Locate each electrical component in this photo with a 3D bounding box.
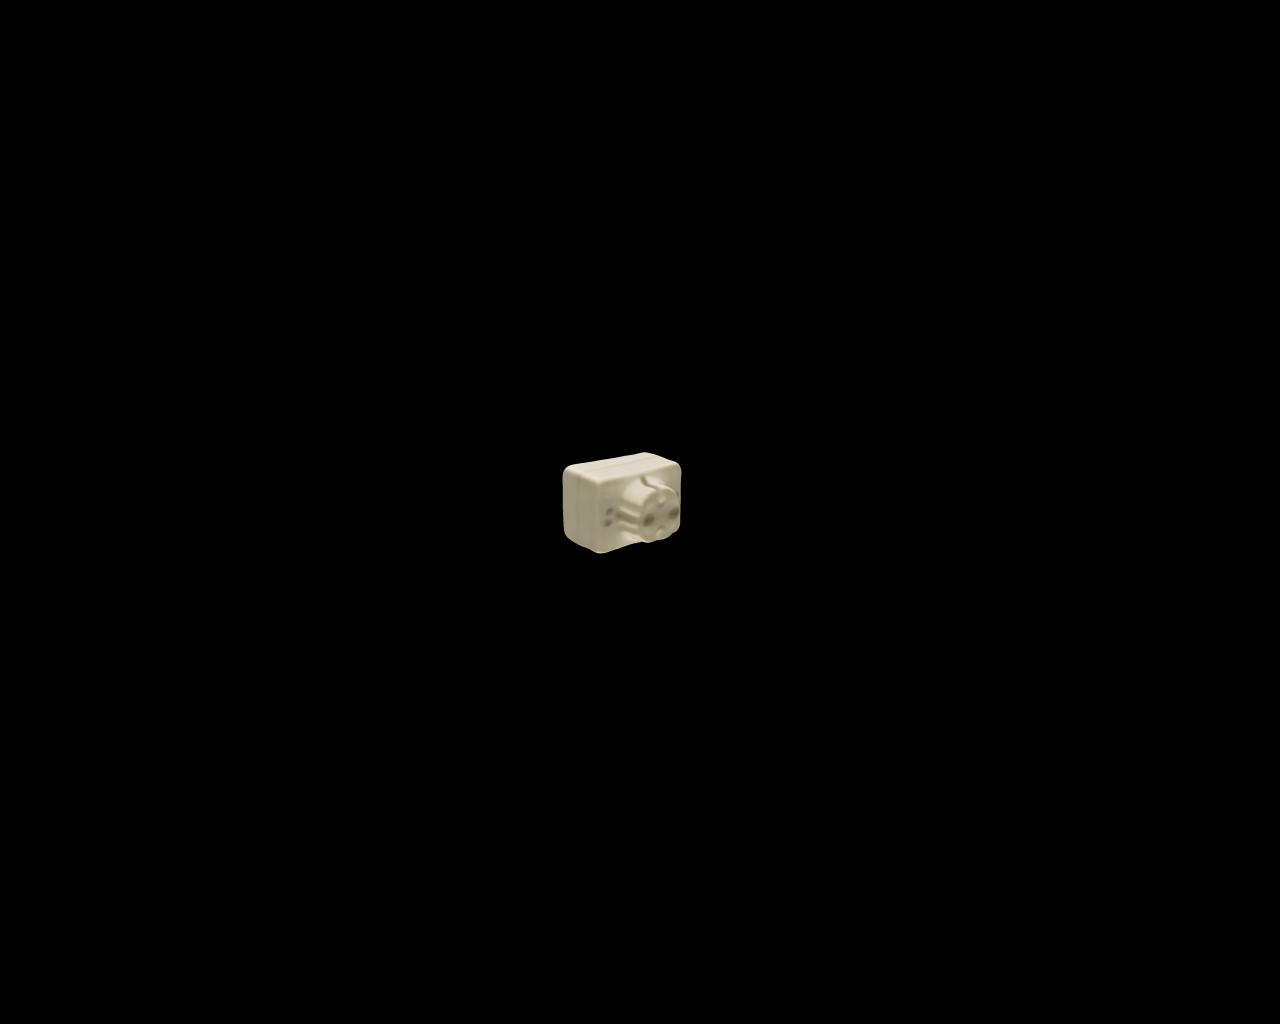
[{"bbox_3d":[0.001,-0.003,0.650,0.066,0.047,0.077,-14,22,-36],"label":"electrical component"}]
